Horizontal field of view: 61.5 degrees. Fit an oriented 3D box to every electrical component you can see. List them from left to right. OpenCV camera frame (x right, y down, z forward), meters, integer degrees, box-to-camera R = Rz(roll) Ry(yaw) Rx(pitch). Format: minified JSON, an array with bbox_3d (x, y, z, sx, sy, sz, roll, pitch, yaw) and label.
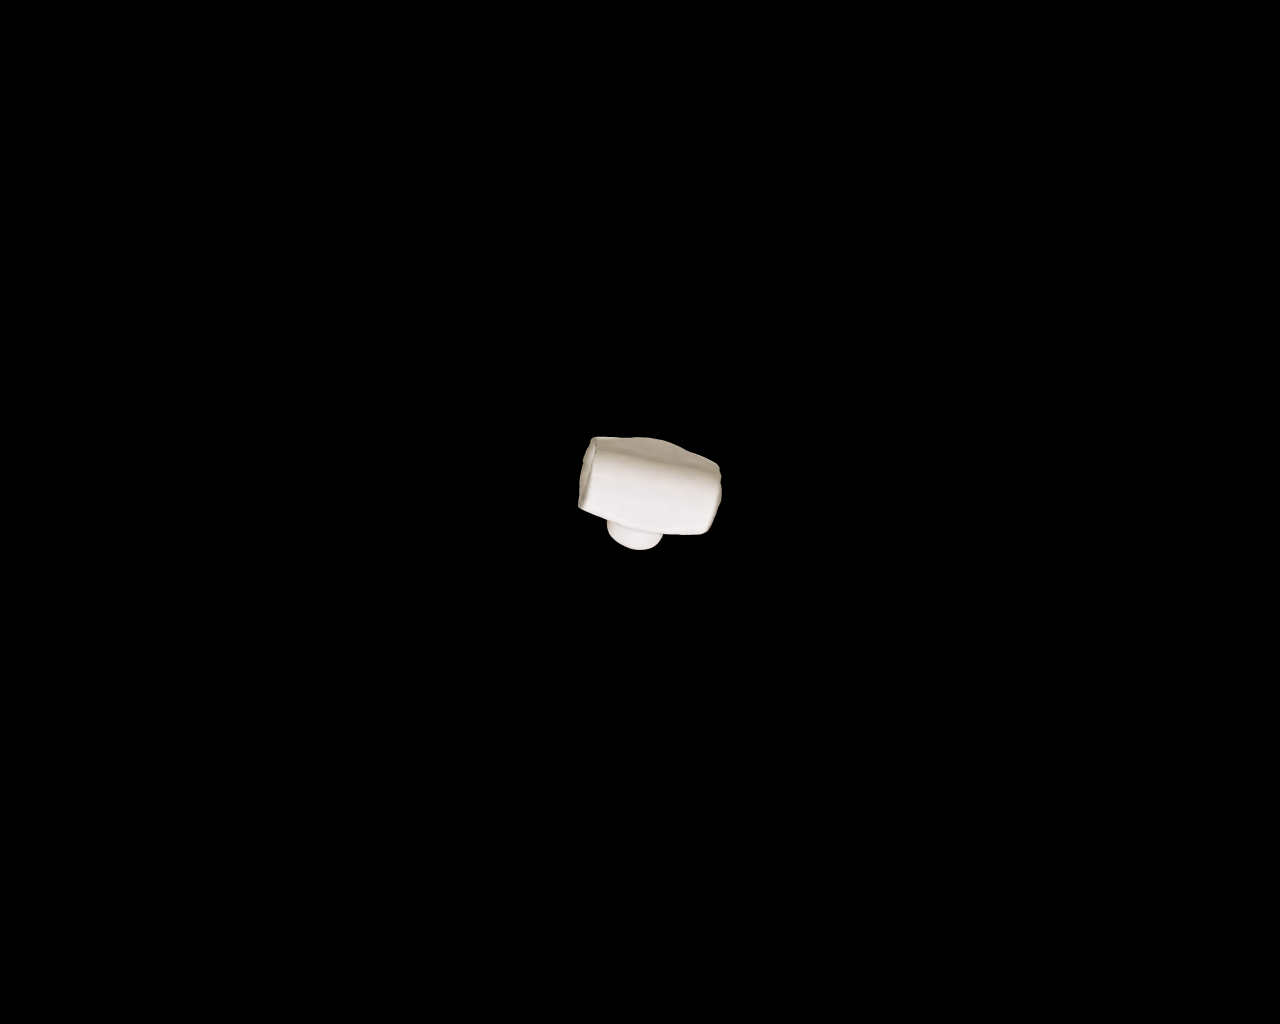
[{"bbox_3d":[0.001,-0.003,0.650,0.077,0.079,0.044,12,40,-10],"label":"electrical component"}]
